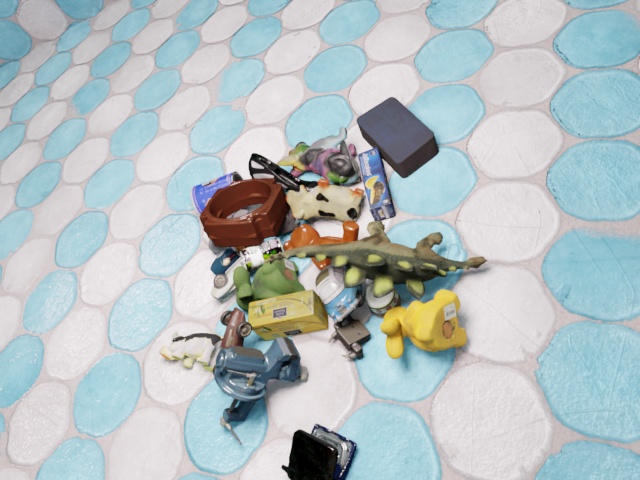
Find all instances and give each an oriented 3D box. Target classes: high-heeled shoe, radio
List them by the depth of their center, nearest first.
[{"bbox_3d":[0.210,-0.283,1.460,0.131,0.073,0.230,-35,52,0],"label":"radio"},{"bbox_3d":[-0.077,-0.181,1.468,0.249,0.145,0.086,-5,24,21],"label":"high-heeled shoe"}]

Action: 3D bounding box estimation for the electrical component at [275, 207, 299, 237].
[{"bbox_3d":[-0.099,-0.063,1.472,0.075,0.047,0.119,-25,25,6],"label":"electrical component"}]

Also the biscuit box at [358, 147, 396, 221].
[{"bbox_3d":[0.147,-0.147,1.405,0.059,0.062,0.203,-18,53,13],"label":"biscuit box"}]

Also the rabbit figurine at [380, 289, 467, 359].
[{"bbox_3d":[0.197,0.185,1.128,0.162,0.121,0.173,-27,17,-33],"label":"rabbit figurine"}]

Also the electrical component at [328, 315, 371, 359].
[{"bbox_3d":[0.068,0.221,1.216,0.078,0.045,0.102,-27,48,-30],"label":"electrical component"}]

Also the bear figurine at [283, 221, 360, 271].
[{"bbox_3d":[-0.003,-0.001,1.344,0.196,0.131,0.120,30,55,32],"label":"bear figurine"}]

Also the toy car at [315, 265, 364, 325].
[{"bbox_3d":[0.037,0.111,1.231,0.109,0.103,0.162,-44,17,21],"label":"toy car"}]

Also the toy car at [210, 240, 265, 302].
[{"bbox_3d":[-0.207,0.079,1.416,0.056,0.073,0.202,42,82,16],"label":"toy car"}]

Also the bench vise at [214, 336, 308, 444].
[{"bbox_3d":[-0.147,0.320,1.192,0.129,0.223,0.240,44,114,43],"label":"bench vise"}]

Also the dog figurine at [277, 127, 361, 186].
[{"bbox_3d":[-0.006,-0.210,1.497,0.219,0.108,0.191,-19,56,19],"label":"dog figurine"}]

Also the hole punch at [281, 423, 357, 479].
[{"bbox_3d":[0.003,0.442,1.084,0.142,0.092,0.115,16,97,30],"label":"hole punch"}]

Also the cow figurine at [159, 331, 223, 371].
[{"bbox_3d":[-0.326,0.267,1.356,0.168,0.068,0.098,4,56,24],"label":"cow figurine"}]

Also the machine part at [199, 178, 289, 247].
[{"bbox_3d":[-0.197,-0.076,1.404,0.202,0.087,0.201,0,39,19],"label":"machine part"}]

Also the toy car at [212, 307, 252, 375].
[{"bbox_3d":[-0.210,0.257,1.259,0.089,0.053,0.202,25,110,48],"label":"toy car"}]

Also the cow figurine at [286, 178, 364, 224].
[{"bbox_3d":[0.008,-0.093,1.395,0.195,0.085,0.127,13,99,1],"label":"cow figurine"}]

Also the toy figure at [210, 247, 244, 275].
[{"bbox_3d":[-0.232,0.038,1.465,0.154,0.057,0.064,-45,31,-5],"label":"toy figure"}]

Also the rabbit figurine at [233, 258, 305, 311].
[{"bbox_3d":[-0.145,0.125,1.327,0.170,0.159,0.121,-36,59,20],"label":"rabbit figurine"}]

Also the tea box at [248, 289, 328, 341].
[{"bbox_3d":[-0.075,0.180,1.274,0.170,0.098,0.068,-16,54,19],"label":"tea box"}]

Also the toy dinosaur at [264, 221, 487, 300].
[{"bbox_3d":[0.124,0.040,1.164,0.472,0.104,0.199,3,24,4],"label":"toy dinosaur"}]
